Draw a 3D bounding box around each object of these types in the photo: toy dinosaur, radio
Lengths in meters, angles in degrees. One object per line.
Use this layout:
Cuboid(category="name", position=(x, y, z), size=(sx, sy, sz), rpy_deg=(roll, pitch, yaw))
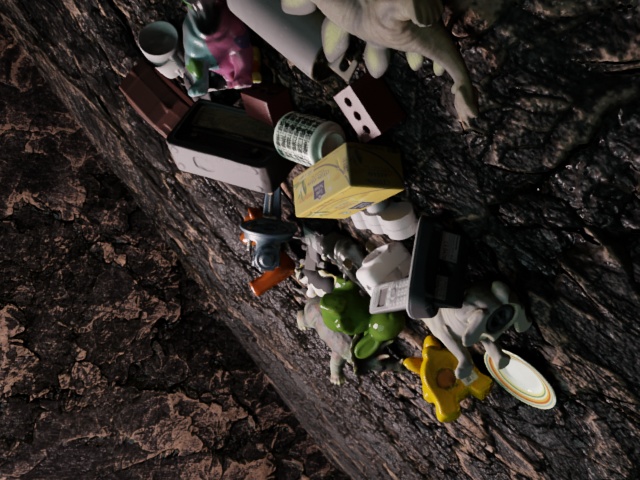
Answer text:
Cuboid(category="toy dinosaur", position=(0.012, -0.301, 0.566), size=(0.471, 0.105, 0.198), rpy_deg=(53, 162, 4))
Cuboid(category="radio", position=(-0.155, -0.172, 0.975), size=(0.230, 0.131, 0.073), rpy_deg=(17, 146, 22))
Cuboid(category="toy dinosaur", position=(0.035, 0.209, 1.344), size=(0.405, 0.131, 0.192), rpy_deg=(46, 142, 30))

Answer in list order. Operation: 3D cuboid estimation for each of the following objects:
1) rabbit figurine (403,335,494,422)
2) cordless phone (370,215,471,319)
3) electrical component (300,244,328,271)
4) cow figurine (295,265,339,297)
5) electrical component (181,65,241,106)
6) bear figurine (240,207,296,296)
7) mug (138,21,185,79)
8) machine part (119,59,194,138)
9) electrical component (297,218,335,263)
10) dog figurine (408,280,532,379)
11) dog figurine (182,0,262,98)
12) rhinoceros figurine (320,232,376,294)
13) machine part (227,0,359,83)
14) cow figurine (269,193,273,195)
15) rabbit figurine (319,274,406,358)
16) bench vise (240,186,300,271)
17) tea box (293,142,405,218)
Cuboid(category="rabbit figurine", position=(0.240, 0.273, 1.045), size=(0.163, 0.122, 0.173), rpy_deg=(41, 175, 29))
Cuboid(category="cordless phone", position=(0.137, 0.050, 0.829), size=(0.089, 0.146, 0.184), rpy_deg=(17, 163, -20))
Cuboid(category="electrical component", position=(-0.013, 0.037, 1.225), size=(0.094, 0.021, 0.063), rpy_deg=(7, 90, 53))
Cuboid(category="cow figurine", position=(-0.007, 0.091, 1.278), size=(0.168, 0.068, 0.098), rpy_deg=(31, 151, 41))
Cuboid(category="electrical component", position=(-0.214, -0.302, 1.061), size=(0.115, 0.058, 0.134), rpy_deg=(50, 159, -6))
Cuboid(category="bear figurine", position=(-0.149, 0.023, 1.334), size=(0.195, 0.132, 0.120), rpy_deg=(56, -176, -2))
Cuboid(category="mug", position=(-0.307, -0.376, 1.104), size=(0.109, 0.081, 0.107), rpy_deg=(41, 171, 9))
Cuboid(category="machine part", position=(-0.316, -0.276, 1.154), size=(0.201, 0.087, 0.201), rpy_deg=(46, -176, 17))
Cuboid(category="electrical component", position=(-0.002, -0.003, 1.145), size=(0.075, 0.048, 0.119), rpy_deg=(36, 154, 34))
Cuboid(category="dog figurine", position=(0.215, 0.094, 0.838), size=(0.191, 0.121, 0.172), rpy_deg=(53, 131, 49))
Cuboid(category="dog figurine", position=(-0.160, -0.340, 0.827), size=(0.192, 0.109, 0.219), rpy_deg=(-78, -18, -68))
Cuboid(category="rhinoceros figurine", position=(0.081, 0.052, 1.056), size=(0.190, 0.073, 0.112), rpy_deg=(42, 168, 16))
Cuboid(category="machine part", position=(-0.043, -0.290, 0.718), size=(0.243, 0.079, 0.079), rpy_deg=(43, 158, 14))
Cuboid(category="cow figurine", position=(-0.144, -0.175, 1.075), size=(0.195, 0.127, 0.085), rpy_deg=(19, 146, 29))
Cuboid(category="rabbit figurine", position=(0.095, 0.173, 1.138), size=(0.170, 0.121, 0.158), rpy_deg=(14, 122, 25))
Cuboid(category="bench vise", position=(-0.106, -0.044, 1.162), size=(0.224, 0.129, 0.240), rpy_deg=(-67, -17, -72))
Cuboid(category="tea box", position=(0.038, -0.084, 0.815), size=(0.170, 0.098, 0.068), rpy_deg=(-27, 66, 60))
